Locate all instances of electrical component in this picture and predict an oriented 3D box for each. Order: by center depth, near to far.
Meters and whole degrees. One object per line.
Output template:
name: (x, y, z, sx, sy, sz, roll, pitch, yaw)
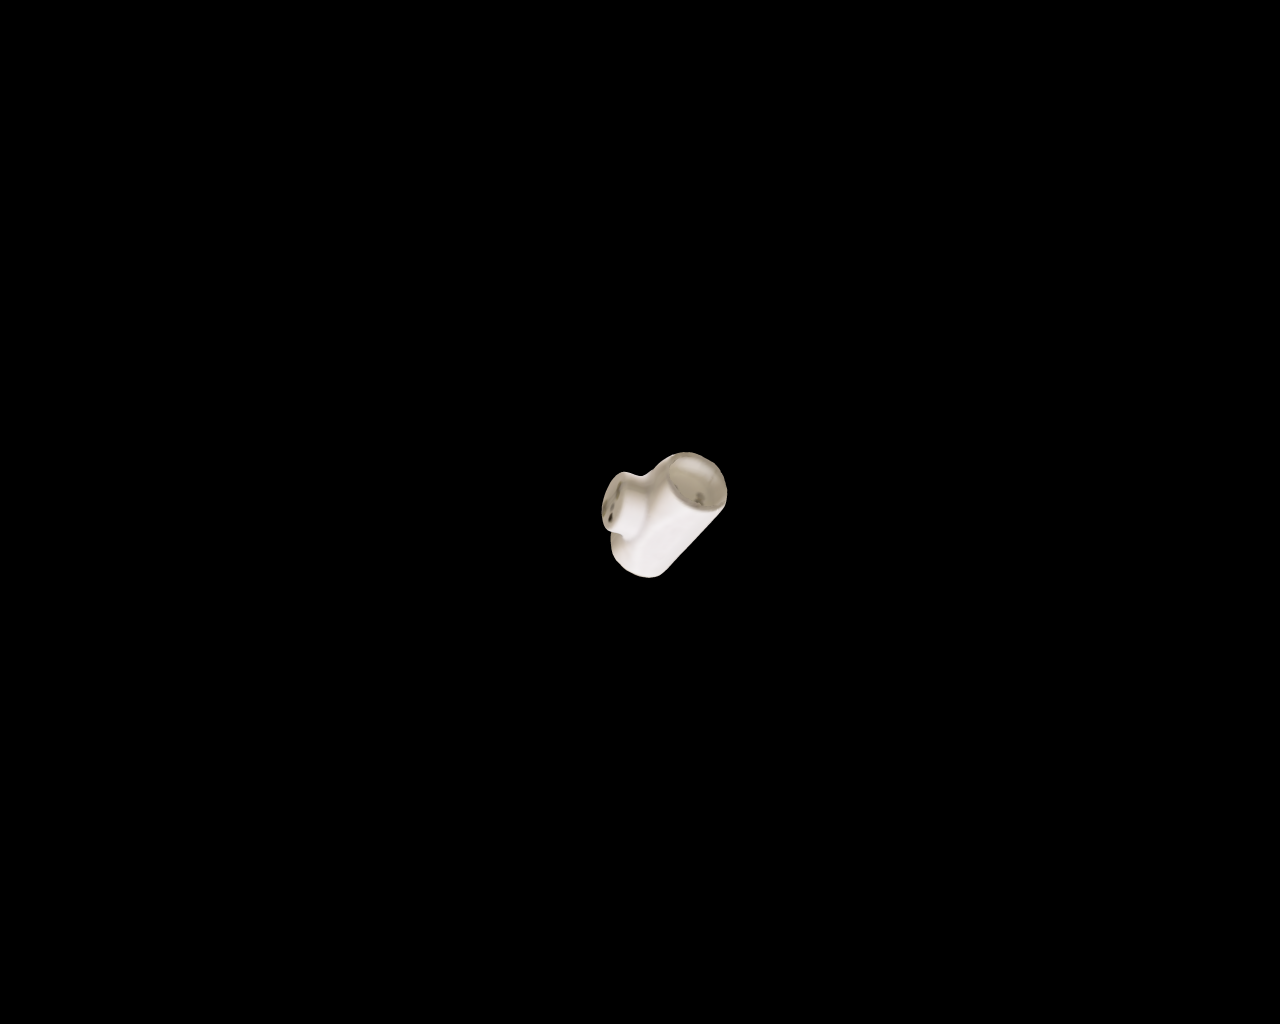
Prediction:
electrical component: (0.001, -0.003, 0.650, 0.079, 0.044, 0.077, 17, -41, -21)
